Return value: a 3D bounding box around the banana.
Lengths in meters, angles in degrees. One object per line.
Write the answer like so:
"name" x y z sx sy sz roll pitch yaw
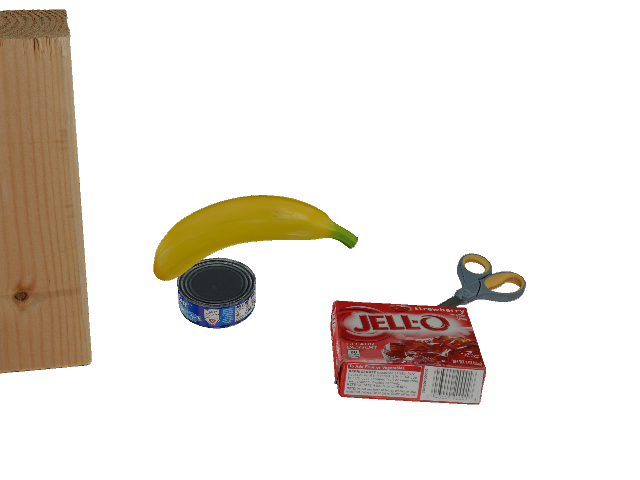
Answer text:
"banana" -0.071 -0.003 0.871 0.198 0.069 0.037 -9 33 30

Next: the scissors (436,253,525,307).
"scissors" 0.165 0.055 1.291 0.201 0.016 0.096 -8 39 -36

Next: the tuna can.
"tuna can" -0.113 0.057 1.166 0.086 0.034 0.086 2 36 -1

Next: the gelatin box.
"gelatin box" 0.052 0.068 0.662 0.089 0.030 0.073 4 26 -4

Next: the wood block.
"wood block" -0.194 -0.030 0.655 0.090 0.206 0.090 -4 23 -13
